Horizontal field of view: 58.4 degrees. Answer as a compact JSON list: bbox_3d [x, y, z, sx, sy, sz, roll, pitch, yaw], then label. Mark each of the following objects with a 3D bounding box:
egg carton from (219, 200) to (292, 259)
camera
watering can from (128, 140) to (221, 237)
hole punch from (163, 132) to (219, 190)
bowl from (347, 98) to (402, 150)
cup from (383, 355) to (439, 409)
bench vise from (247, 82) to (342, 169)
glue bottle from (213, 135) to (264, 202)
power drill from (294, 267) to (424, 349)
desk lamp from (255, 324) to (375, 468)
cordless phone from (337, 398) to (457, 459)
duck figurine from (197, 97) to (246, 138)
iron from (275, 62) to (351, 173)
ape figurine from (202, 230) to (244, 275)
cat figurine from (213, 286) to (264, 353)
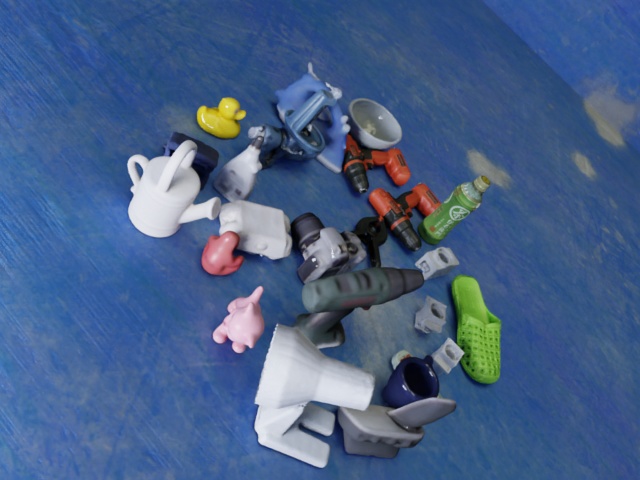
[{"bbox_3d":[-0.126,-0.018,1.131,0.151,0.069,0.107,12,49,-28],"label":"egg carton"},{"bbox_3d":[0.011,0.004,1.188,0.144,0.100,0.136,-14,65,-42],"label":"camera"},{"bbox_3d":[-0.256,-0.096,1.011,0.173,0.193,0.101,21,46,-20],"label":"watering can"},{"bbox_3d":[-0.259,-0.173,1.149,0.109,0.091,0.101,23,45,-18],"label":"hole punch"},{"bbox_3d":[0.135,-0.300,1.548,0.168,0.074,0.167,20,46,-22],"label":"bowl"},{"bbox_3d":[0.167,0.271,1.082,0.091,0.094,0.118,42,42,2],"label":"cup"},{"bbox_3d":[-0.047,-0.246,1.265,0.121,0.219,0.208,48,43,9],"label":"bench vise"},{"bbox_3d":[-0.150,-0.146,1.143,0.078,0.173,0.037,40,42,0],"label":"glue bottle"},{"bbox_3d":[0.053,0.118,1.043,0.230,0.208,0.075,-1,56,-36],"label":"power drill"},{"bbox_3d":[-0.024,0.238,0.885,0.204,0.213,0.118,27,44,-14],"label":"desk lamp"},{"bbox_3d":[0.128,0.295,0.968,0.148,0.184,0.094,12,50,-28],"label":"cordless phone"},{"bbox_3d":[-0.215,-0.282,1.275,0.105,0.086,0.077,15,48,-25],"label":"duck figurine"},{"bbox_3d":[0.007,-0.305,1.412,0.119,0.141,0.258,-23,71,-44],"label":"iron"},{"bbox_3d":[-0.174,0.017,1.050,0.076,0.092,0.077,-25,72,-45],"label":"ape figurine"},{"bbox_3d":[-0.124,0.133,0.971,0.067,0.117,0.128,31,43,-10],"label":"cat figurine"}]
